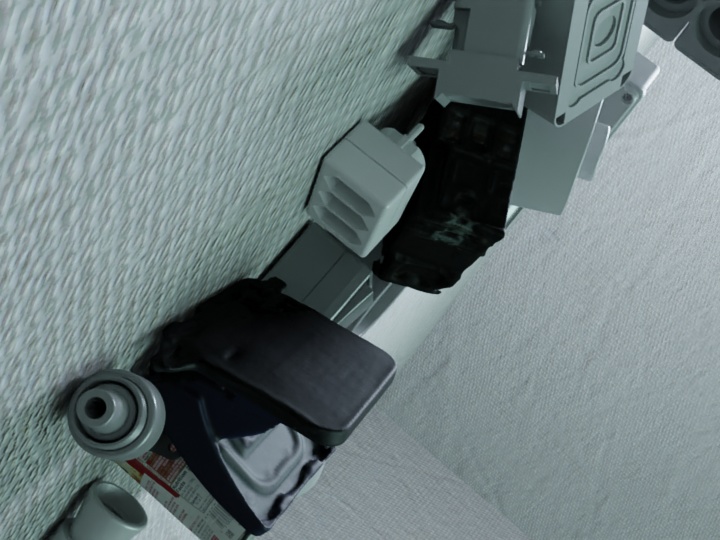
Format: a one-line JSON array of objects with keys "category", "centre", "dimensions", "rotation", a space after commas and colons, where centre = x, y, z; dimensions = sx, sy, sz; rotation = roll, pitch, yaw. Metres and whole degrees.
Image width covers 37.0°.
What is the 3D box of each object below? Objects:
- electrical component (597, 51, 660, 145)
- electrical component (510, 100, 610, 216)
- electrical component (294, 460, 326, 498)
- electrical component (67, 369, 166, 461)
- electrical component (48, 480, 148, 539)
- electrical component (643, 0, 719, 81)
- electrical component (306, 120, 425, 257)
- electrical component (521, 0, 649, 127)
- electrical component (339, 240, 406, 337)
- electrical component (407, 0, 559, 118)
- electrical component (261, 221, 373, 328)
[{"category": "electrical component", "centre": [0.178, -0.155, 0.918], "dimensions": [0.056, 0.109, 0.108], "rotation": [-47, 173, -41]}, {"category": "electrical component", "centre": [0.139, -0.090, 0.751], "dimensions": [0.108, 0.060, 0.108], "rotation": [19, 90, -83]}, {"category": "electrical component", "centre": [-0.066, 0.105, 0.773], "dimensions": [0.108, 0.108, 0.060], "rotation": [-40, 162, -54]}, {"category": "electrical component", "centre": [-0.118, 0.068, 0.510], "dimensions": [0.043, 0.043, 0.062], "rotation": [-49, 171, -9]}, {"category": "electrical component", "centre": [-0.172, 0.172, 0.698], "dimensions": [0.055, 0.045, 0.045], "rotation": [-51, 173, 7]}, {"category": "electrical component", "centre": [0.242, -0.222, 0.799], "dimensions": [0.061, 0.150, 0.089], "rotation": [-47, 172, -32]}, {"category": "electrical component", "centre": [0.013, -0.059, 0.645], "dimensions": [0.076, 0.047, 0.065], "rotation": [-47, 172, -28]}, {"category": "electrical component", "centre": [0.125, -0.154, 0.640], "dimensions": [0.078, 0.057, 0.113], "rotation": [-33, 145, -27]}, {"category": "electrical component", "centre": [0.000, 0.000, 0.807], "dimensions": [0.108, 0.060, 0.108], "rotation": [-48, 172, -9]}, {"category": "electrical component", "centre": [0.071, -0.120, 0.591], "dimensions": [0.042, 0.081, 0.063], "rotation": [-18, 118, -79]}, {"category": "electrical component", "centre": [-0.038, 0.027, 0.711], "dimensions": [0.096, 0.061, 0.061], "rotation": [-49, 173, -8]}]
